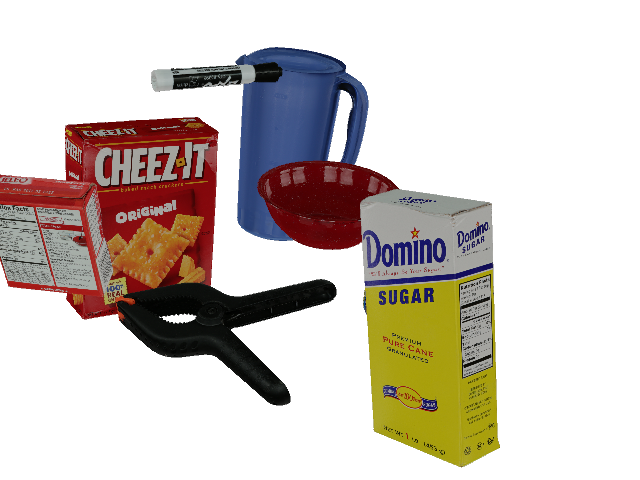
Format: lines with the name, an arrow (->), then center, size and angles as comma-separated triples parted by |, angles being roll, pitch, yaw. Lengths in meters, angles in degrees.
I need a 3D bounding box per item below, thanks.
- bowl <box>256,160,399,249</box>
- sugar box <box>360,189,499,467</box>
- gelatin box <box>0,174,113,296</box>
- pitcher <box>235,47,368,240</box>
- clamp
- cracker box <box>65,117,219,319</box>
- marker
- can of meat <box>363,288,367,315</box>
bowl -> 0.007, -0.034, 1.196 | 0.162, 0.055, 0.162 | 4, 27, -2
sugar box -> 0.074, 0.057, 0.736 | 0.048, 0.176, 0.094 | -18, 18, -36
gelatin box -> -0.189, -0.003, 0.747 | 0.073, 0.089, 0.030 | 5, 43, 7
pitcher -> -0.037, -0.125, 1.410 | 0.144, 0.243, 0.149 | -2, 24, -23
clamp -> -0.099, 0.086, 1.014 | 0.210, 0.036, 0.164 | 4, 37, 9
cracker box -> -0.205, -0.027, 1.229 | 0.163, 0.214, 0.072 | -8, 25, -30
marker -> -0.091, -0.147, 0.956 | 0.121, 0.020, 0.020 | -8, 3, -23
can of meat -> 0.096, 0.069, 0.979 | 0.102, 0.057, 0.084 | -3, 31, -13
